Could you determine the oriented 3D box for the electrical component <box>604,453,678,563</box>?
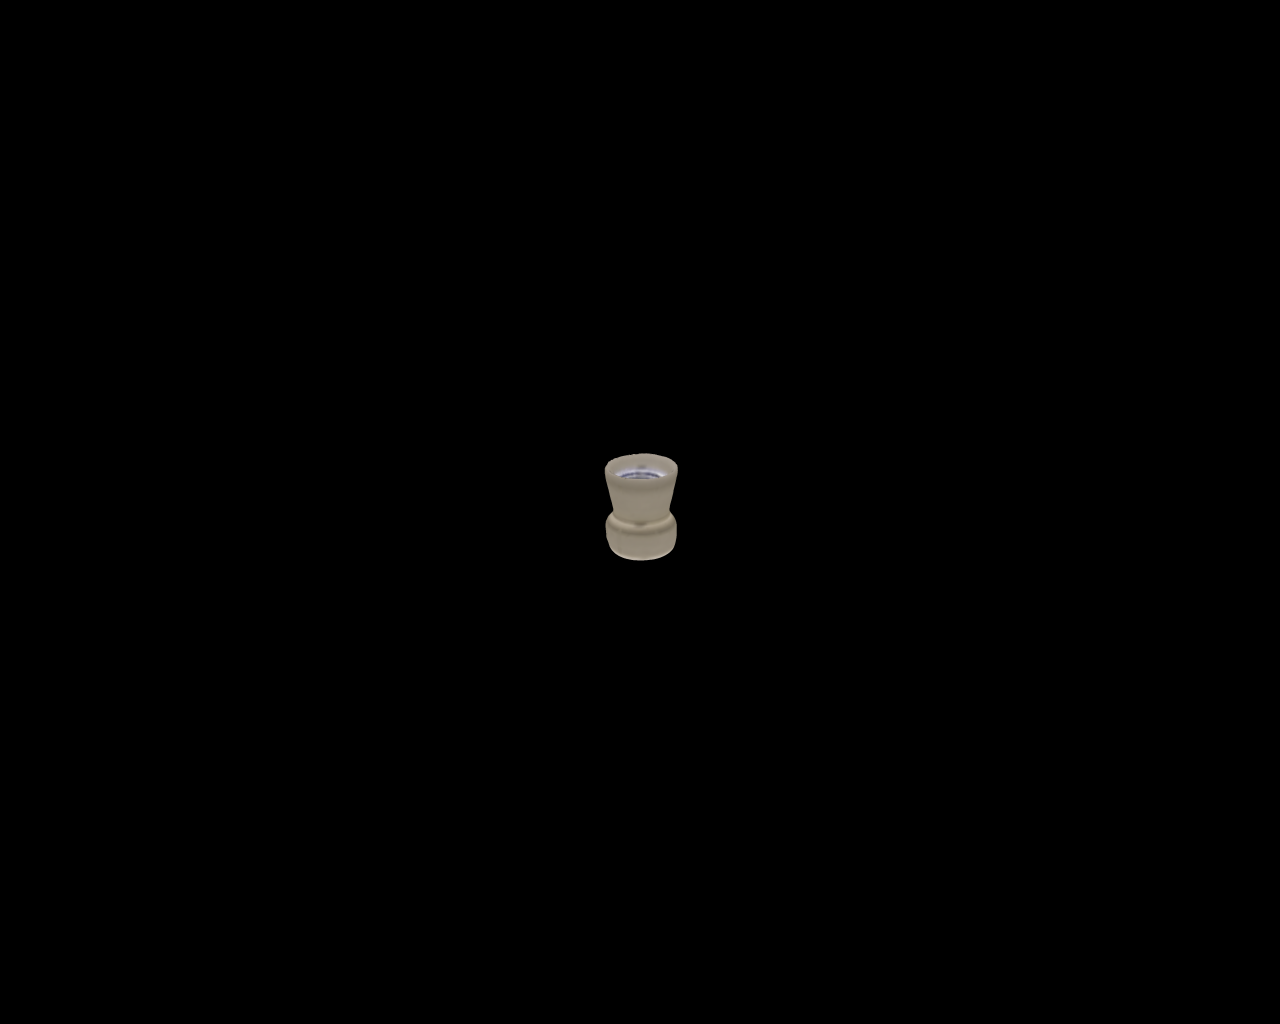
[{"bbox_3d":[0.001,-0.003,0.650,0.045,0.055,0.045,0,24,0],"label":"electrical component"}]
